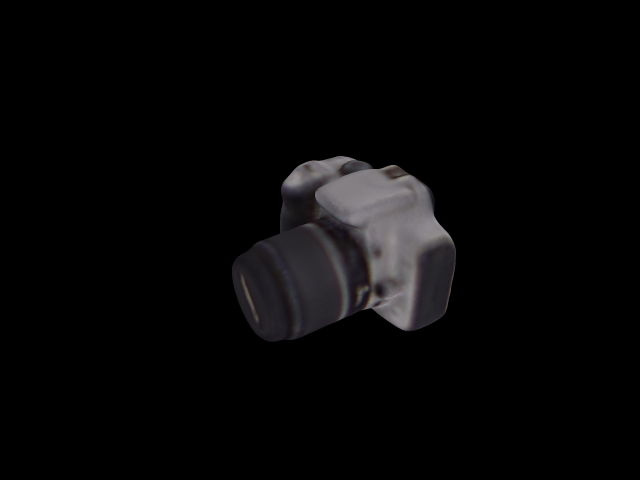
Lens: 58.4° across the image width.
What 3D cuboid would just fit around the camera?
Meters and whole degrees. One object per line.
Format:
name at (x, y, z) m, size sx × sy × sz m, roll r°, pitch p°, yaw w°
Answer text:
camera at (0.004, 0.001, 0.400) m, size 0.137 × 0.101 × 0.142 m, roll -21°, pitch 40°, yaw -26°
